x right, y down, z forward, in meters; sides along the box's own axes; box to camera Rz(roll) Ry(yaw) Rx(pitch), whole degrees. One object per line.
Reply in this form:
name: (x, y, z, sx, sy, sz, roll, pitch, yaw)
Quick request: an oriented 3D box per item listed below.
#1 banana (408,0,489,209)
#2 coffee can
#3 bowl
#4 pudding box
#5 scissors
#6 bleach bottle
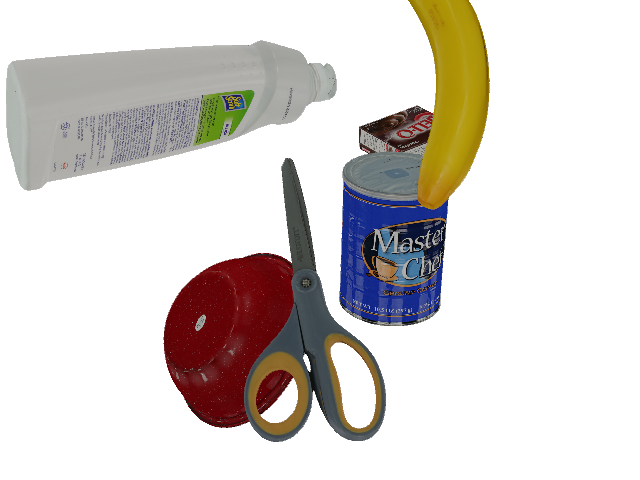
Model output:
banana: (0.085, -0.119, 0.752, 0.070, 0.198, 0.037, -14, -18, 11)
coffee can: (0.071, -0.003, 1.036, 0.103, 0.140, 0.103, 1, 27, -1)
bowl: (-0.086, 0.078, 0.927, 0.162, 0.162, 0.055, 0, -21, 44)
pudding box: (0.122, -0.140, 1.464, 0.113, 0.039, 0.090, -25, 39, -30)
scissors: (-0.024, 0.043, 0.687, 0.096, 0.202, 0.016, -23, -25, -7)
bleach bottle: (-0.109, -0.103, 0.821, 0.250, 0.068, 0.103, -10, -29, -22)
